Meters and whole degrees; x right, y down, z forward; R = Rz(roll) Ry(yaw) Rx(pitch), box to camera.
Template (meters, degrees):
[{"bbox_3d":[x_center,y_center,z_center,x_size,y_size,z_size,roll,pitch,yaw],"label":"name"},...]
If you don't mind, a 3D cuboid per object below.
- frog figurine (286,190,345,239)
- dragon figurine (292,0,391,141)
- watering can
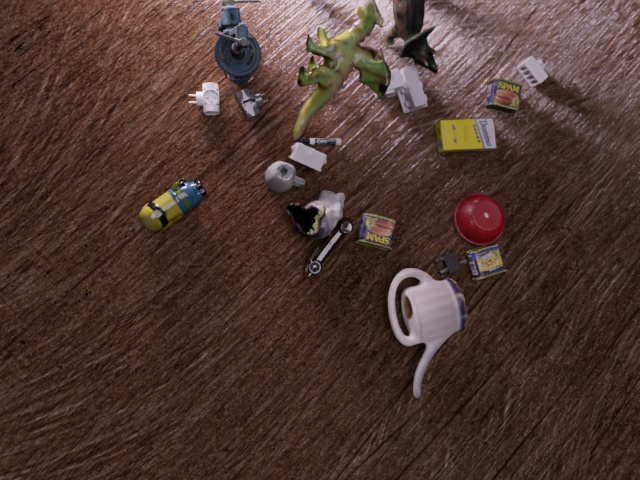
[{"bbox_3d":[0.004,-0.070,1.393,0.136,0.123,0.161,-18,1,34],"label":"frog figurine"},{"bbox_3d":[0.073,-0.452,1.406,0.243,0.407,0.123,13,10,5],"label":"dragon figurine"},{"bbox_3d":[0.307,0.243,1.435,0.225,0.348,0.103,-12,-2,-14],"label":"watering can"}]
